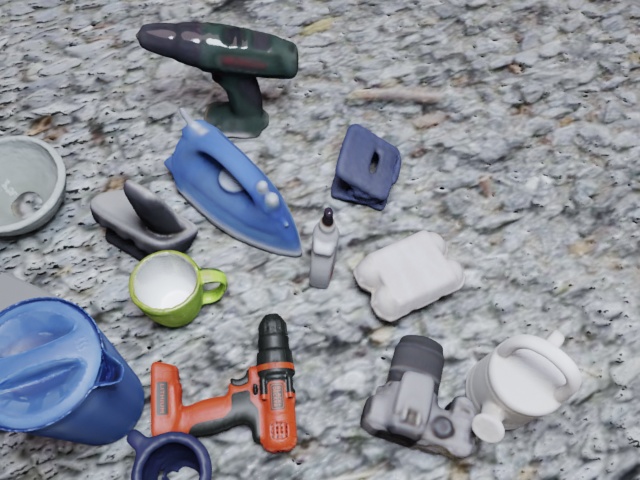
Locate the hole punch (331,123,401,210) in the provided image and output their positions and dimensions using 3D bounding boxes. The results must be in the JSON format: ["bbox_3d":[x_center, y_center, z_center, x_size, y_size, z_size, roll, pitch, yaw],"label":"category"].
[{"bbox_3d":[0.076,-0.117,0.904,0.101,0.091,0.109,15,64,5],"label":"hole punch"}]

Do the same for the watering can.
[{"bbox_3d":[0.252,0.178,0.711,0.101,0.194,0.173,20,65,7],"label":"watering can"}]

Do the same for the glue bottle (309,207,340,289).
[{"bbox_3d":[0.007,0.003,0.796,0.037,0.173,0.078,8,64,2],"label":"glue bottle"}]

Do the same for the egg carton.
[{"bbox_3d":[0.130,0.051,0.836,0.150,0.069,0.107,-24,67,-14],"label":"egg carton"}]

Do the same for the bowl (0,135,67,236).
[{"bbox_3d":[-0.457,-0.070,0.862,0.167,0.075,0.167,1,64,-2],"label":"bowl"}]

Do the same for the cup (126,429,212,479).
[{"bbox_3d":[-0.182,0.277,0.694,0.117,0.095,0.092,35,67,14],"label":"cup"}]

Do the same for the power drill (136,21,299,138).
[{"bbox_3d":[-0.148,-0.250,0.892,0.229,0.208,0.075,-2,64,-4],"label":"power drill"}]

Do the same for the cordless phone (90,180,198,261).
[{"bbox_3d":[-0.256,-0.048,0.800,0.147,0.185,0.094,25,65,9],"label":"cordless phone"}]

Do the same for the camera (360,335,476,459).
[{"bbox_3d":[0.137,0.199,0.746,0.143,0.101,0.137,16,64,5],"label":"camera"}]

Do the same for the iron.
[{"bbox_3d":[-0.120,-0.087,0.851,0.258,0.141,0.119,40,68,15],"label":"iron"}]
